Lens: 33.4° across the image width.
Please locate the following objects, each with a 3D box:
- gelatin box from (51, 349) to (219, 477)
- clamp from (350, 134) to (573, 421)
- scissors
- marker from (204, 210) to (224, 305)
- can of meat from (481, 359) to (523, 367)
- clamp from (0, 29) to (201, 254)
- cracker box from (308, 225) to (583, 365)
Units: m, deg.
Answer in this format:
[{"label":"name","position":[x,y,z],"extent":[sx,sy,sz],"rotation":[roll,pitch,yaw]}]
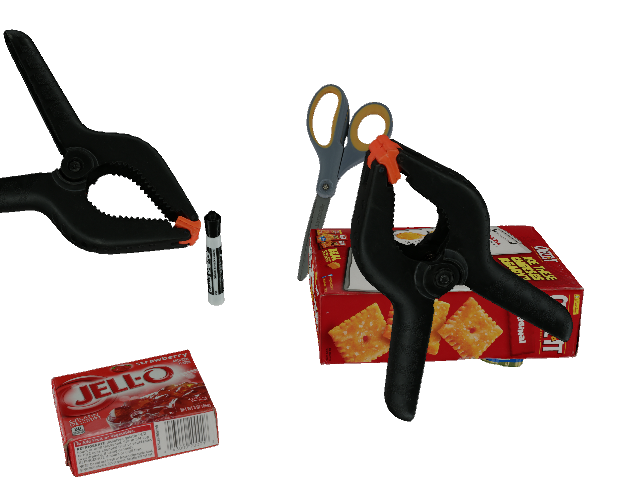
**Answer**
[{"label":"gelatin box","position":[-0.113,0.102,0.642],"extent":[0.089,0.030,0.073],"rotation":[-10,25,-16]},{"label":"clamp","position":[0.059,0.024,0.606],"extent":[0.120,0.171,0.039],"rotation":[-37,22,-2]},{"label":"scissors","position":[0.025,-0.059,1.062],"extent":[0.096,0.202,0.016],"rotation":[-1,-13,3]},{"label":"marker","position":[-0.120,0.020,1.207],"extent":[0.020,0.121,0.020],"rotation":[1,33,-1]},{"label":"can of meat","position":[0.195,0.085,1.190],"extent":[0.057,0.084,0.102],"rotation":[5,14,-17]},{"label":"clamp","position":[-0.182,-0.059,0.790],"extent":[0.210,0.164,0.036],"rotation":[20,-19,-4]},{"label":"cracker box","position":[0.099,0.045,0.930],"extent":[0.213,0.072,0.164],"rotation":[-1,19,-4]}]
